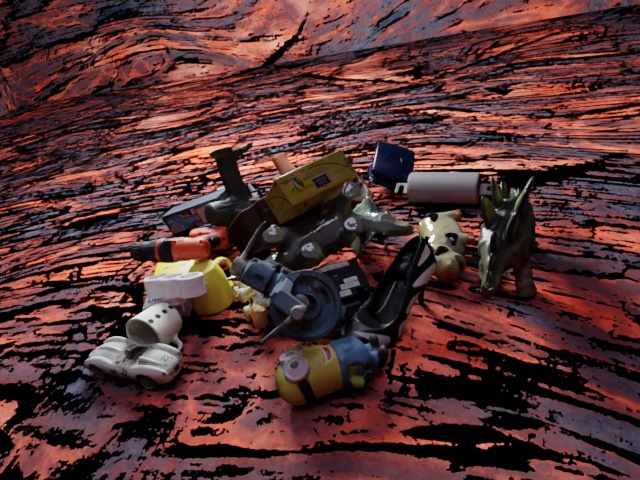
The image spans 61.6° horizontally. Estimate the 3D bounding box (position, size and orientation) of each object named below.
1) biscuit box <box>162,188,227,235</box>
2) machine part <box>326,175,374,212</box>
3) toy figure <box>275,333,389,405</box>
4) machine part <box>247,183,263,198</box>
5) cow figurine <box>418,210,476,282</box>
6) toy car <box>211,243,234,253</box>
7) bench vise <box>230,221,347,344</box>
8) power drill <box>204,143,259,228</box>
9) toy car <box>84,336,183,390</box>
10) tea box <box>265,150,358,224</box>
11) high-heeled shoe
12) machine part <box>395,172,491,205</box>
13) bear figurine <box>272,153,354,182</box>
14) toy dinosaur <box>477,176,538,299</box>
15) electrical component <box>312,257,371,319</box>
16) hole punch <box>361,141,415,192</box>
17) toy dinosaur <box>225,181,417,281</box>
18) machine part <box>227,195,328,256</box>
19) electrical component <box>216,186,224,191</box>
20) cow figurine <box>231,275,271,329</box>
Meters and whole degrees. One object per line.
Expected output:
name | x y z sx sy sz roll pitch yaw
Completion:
biscuit box | -0.315 -0.072 1.395 0.203 0.059 0.063 -14 26 31
machine part | 0.047 -0.130 1.334 0.179 0.056 0.179 24 31 -16
toy figure | 0.018 0.206 0.855 0.180 0.089 0.082 -10 4 -16
machine part | -0.170 -0.115 1.451 0.039 0.084 0.139 -37 31 1
cow figurine | 0.244 0.013 1.087 0.127 0.085 0.195 -4 34 1
toy car | -0.232 -0.035 1.366 0.089 0.053 0.202 1 34 26
bench vise | -0.054 0.089 0.886 0.129 0.223 0.240 -50 2 1
power drill | -0.185 -0.132 1.325 0.232 0.207 0.086 -16 13 -37
toy car | -0.342 0.219 0.980 0.202 0.056 0.073 4 34 24
tea box | -0.019 -0.108 1.096 0.170 0.068 0.098 -30 -9 -26
high-heeled shoe | 0.110 0.096 0.938 0.249 0.145 0.086 -28 33 -28
machine part | 0.302 -0.126 1.301 0.243 0.079 0.079 4 34 26
bear figurine | -0.016 -0.185 1.453 0.196 0.120 0.132 -28 59 -19
toy dinosaur | 0.333 -0.001 0.969 0.105 0.198 0.471 -1 31 24
electrical component | 0.037 0.100 1.042 0.115 0.058 0.134 -15 31 -1
hole punch | 0.187 -0.191 1.403 0.142 0.092 0.116 18 32 -6
toy dinosaur | -0.005 0.003 1.121 0.405 0.192 0.131 -23 69 -9
machine part | -0.095 -0.047 1.214 0.201 0.087 0.201 -29 -6 -28
electrical component | -0.242 -0.127 1.454 0.075 0.119 0.048 -21 32 -10
cow figurine | -0.113 0.113 1.068 0.098 0.068 0.168 -16 31 -18
